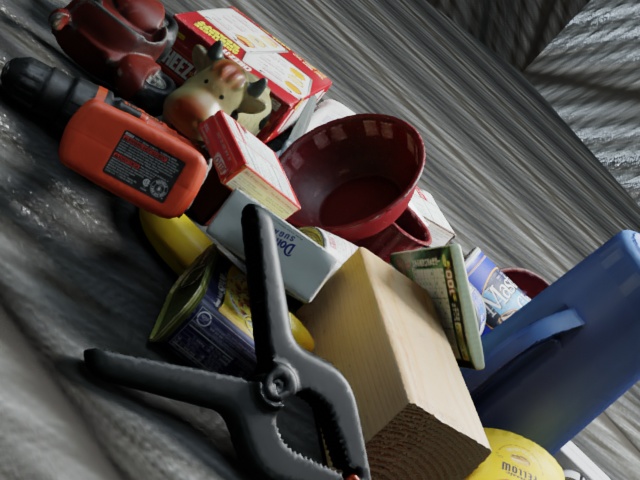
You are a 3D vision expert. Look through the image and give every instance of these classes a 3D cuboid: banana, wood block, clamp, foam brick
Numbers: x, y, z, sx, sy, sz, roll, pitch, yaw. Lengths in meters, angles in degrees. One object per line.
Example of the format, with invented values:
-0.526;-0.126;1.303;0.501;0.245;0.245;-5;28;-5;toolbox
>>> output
-0.082;0.025;0.863;0.198;0.037;0.069;44;20;6;banana
0.053;0.111;0.865;0.090;0.091;0.206;33;21;-26;wood block
-0.033;0.089;0.722;0.210;0.164;0.036;45;-26;-12;clamp
-0.087;-0.049;0.987;0.051;0.053;0.078;49;20;18;foam brick

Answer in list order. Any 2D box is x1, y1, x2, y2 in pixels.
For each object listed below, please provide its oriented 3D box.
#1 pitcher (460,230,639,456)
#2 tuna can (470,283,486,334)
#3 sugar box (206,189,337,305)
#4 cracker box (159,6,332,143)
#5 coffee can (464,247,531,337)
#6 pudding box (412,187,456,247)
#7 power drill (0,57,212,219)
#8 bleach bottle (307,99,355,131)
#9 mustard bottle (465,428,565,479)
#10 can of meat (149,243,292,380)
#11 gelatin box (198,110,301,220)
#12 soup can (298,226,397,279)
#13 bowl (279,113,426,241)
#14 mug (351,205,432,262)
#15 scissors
0.222;0.104;0.978;0.145;0.243;0.149;41;24;-9;pitcher
0.122;0.078;1.076;0.086;0.086;0.033;45;21;5;tuna can
-0.035;0.009;0.842;0.093;0.048;0.176;35;-6;1;sugar box
-0.089;-0.197;1.256;0.164;0.072;0.213;38;20;1;cracker box
0.181;0.092;1.135;0.140;0.103;0.102;44;20;4;coffee can
0.114;-0.040;1.381;0.113;0.039;0.090;25;27;-37;pudding box
-0.165;-0.084;0.836;0.184;0.057;0.188;27;7;-18;power drill
-0.003;-0.099;1.243;0.102;0.068;0.250;36;22;5;bleach bottle
0.150;0.224;0.858;0.096;0.058;0.191;25;21;2;mustard bottle
-0.069;0.062;0.784;0.084;0.057;0.102;40;20;-13;can of meat
-0.062;-0.062;0.922;0.089;0.030;0.073;36;22;-49;gelatin box
0.016;0.035;0.987;0.102;0.069;0.068;26;25;-38;soup can
0.032;-0.051;1.049;0.162;0.162;0.055;-115;179;-47;bowl
0.065;0.007;1.118;0.117;0.082;0.093;46;20;9;mug
-0.049;-0.096;1.112;0.096;0.016;0.201;21;49;-22;scissors
